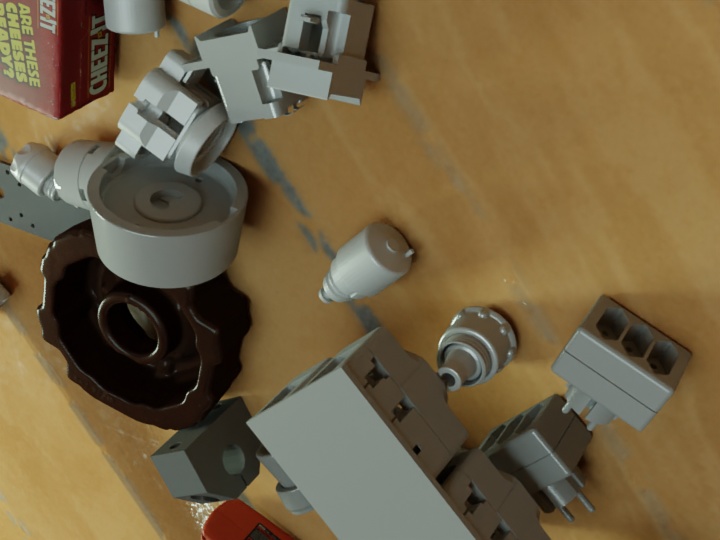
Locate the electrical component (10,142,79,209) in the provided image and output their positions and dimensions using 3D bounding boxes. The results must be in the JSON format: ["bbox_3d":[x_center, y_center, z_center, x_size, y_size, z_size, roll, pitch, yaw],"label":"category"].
[{"bbox_3d":[-0.239,-0.070,0.835,0.061,0.035,0.035,38,129,5],"label":"electrical component"}]

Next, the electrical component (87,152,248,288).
[{"bbox_3d":[-0.133,-0.032,0.747,0.108,0.108,0.060,24,131,19],"label":"electrical component"}]

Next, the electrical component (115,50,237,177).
[{"bbox_3d":[-0.121,-0.100,0.729,0.057,0.058,0.078,37,108,5],"label":"electrical component"}]

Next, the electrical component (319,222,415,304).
[{"bbox_3d":[0.000,0.000,0.723,0.040,0.040,0.078,51,129,-2],"label":"electrical component"}]

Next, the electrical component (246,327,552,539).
[{"bbox_3d":[0.030,0.137,0.690,0.186,0.060,0.105,52,134,-4],"label":"electrical component"}]

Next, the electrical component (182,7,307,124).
[{"bbox_3d":[-0.068,-0.129,0.692,0.081,0.042,0.063,-2,115,33],"label":"electrical component"}]

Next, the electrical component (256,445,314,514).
[{"bbox_3d":[-0.049,0.155,0.835,0.045,0.045,0.055,-18,105,37],"label":"electrical component"}]

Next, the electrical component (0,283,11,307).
[{"bbox_3d":[-0.349,0.021,0.938,0.057,0.058,0.078,49,129,-5],"label":"electrical component"}]

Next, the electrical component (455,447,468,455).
[{"bbox_3d":[0.061,0.165,0.767,0.095,0.054,0.059,3,117,30],"label":"electrical component"}]

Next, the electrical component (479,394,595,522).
[{"bbox_3d":[0.125,0.135,0.716,0.076,0.047,0.066,50,129,-2],"label":"electrical component"}]

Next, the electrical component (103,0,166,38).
[{"bbox_3d":[-0.150,-0.192,0.709,0.040,0.040,0.078,16,123,24],"label":"electrical component"}]

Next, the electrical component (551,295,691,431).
[{"bbox_3d":[0.152,0.069,0.663,0.066,0.047,0.076,35,128,11],"label":"electrical component"}]

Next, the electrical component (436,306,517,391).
[{"bbox_3d":[0.070,0.056,0.696,0.048,0.062,0.048,15,122,25],"label":"electrical component"}]

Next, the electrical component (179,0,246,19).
[{"bbox_3d":[-0.099,-0.229,0.649,0.074,0.052,0.138,27,127,16],"label":"electrical component"}]

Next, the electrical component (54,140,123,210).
[{"bbox_3d":[-0.192,-0.069,0.795,0.047,0.055,0.055,13,121,30],"label":"electrical component"}]

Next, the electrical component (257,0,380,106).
[{"bbox_3d":[-0.021,-0.135,0.644,0.042,0.081,0.063,17,101,23],"label":"electrical component"}]
